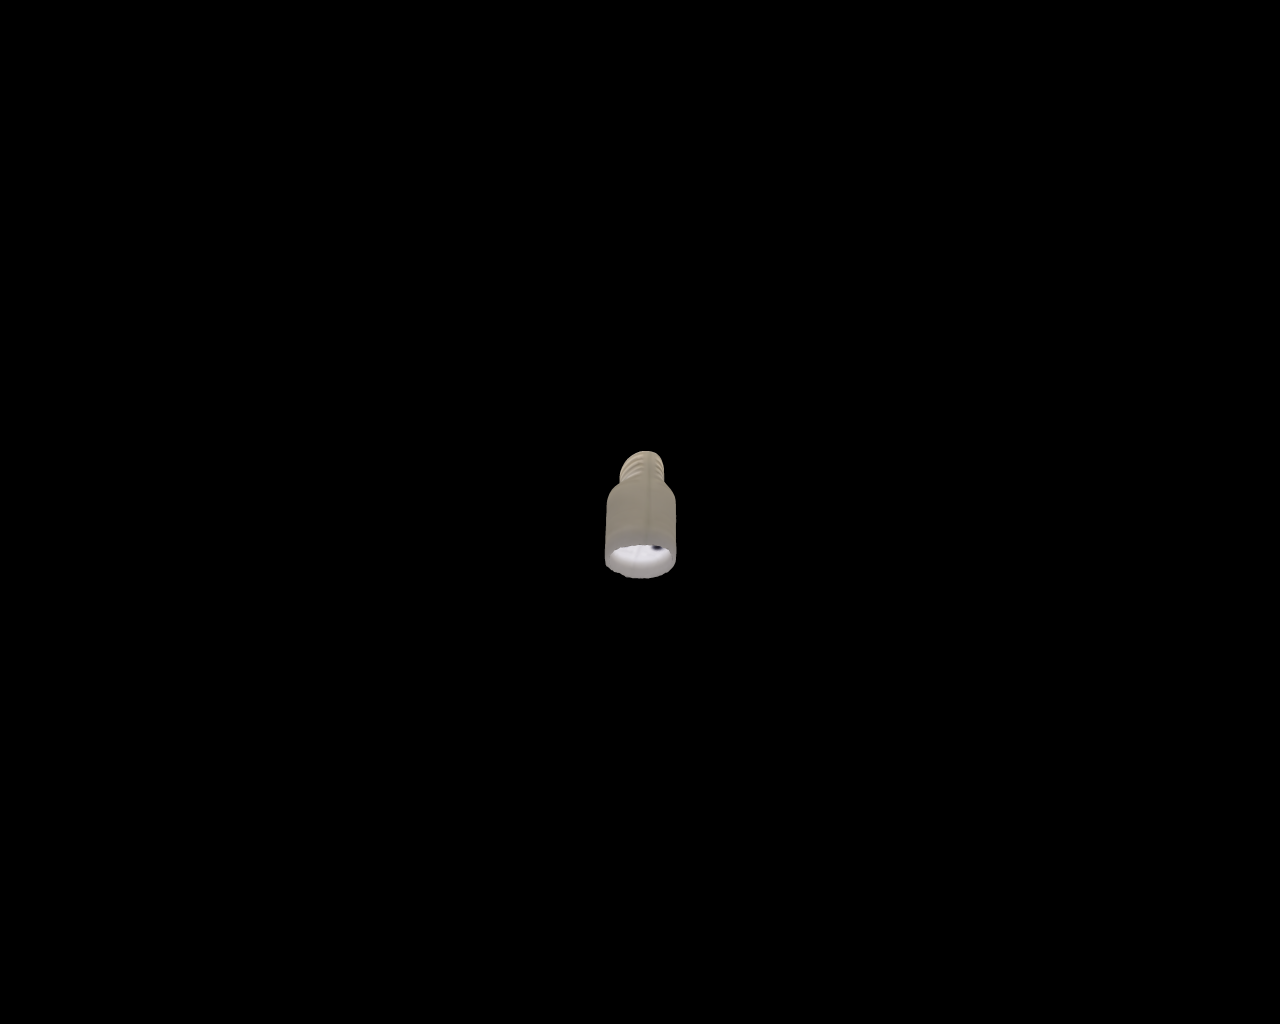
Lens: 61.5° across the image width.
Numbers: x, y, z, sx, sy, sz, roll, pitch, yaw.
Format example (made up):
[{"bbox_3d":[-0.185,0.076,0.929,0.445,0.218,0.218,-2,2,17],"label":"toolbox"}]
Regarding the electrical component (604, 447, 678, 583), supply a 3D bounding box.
[{"bbox_3d":[0.001,-0.003,0.650,0.043,0.081,0.043,0,-35,0],"label":"electrical component"}]
